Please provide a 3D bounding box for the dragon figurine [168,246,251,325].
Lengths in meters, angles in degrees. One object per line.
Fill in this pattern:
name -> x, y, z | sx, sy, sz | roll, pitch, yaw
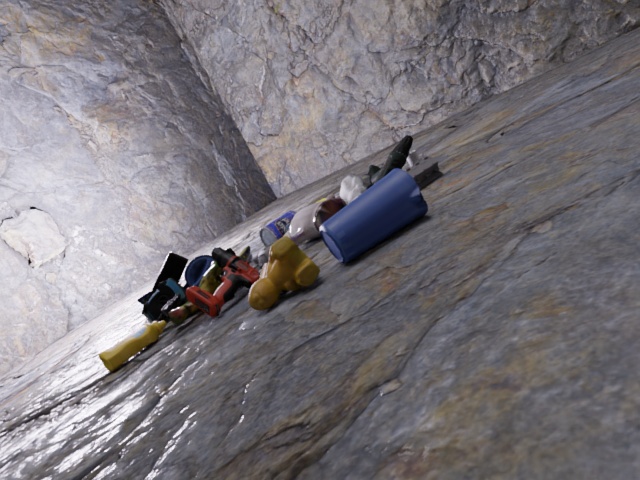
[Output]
dragon figurine -> -0.351, 0.147, 1.603 | 0.241, 0.122, 0.415 | -35, 7, 16

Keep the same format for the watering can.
watering can -> 0.005, -0.087, 1.719 | 0.222, 0.103, 0.354 | -17, 21, 47

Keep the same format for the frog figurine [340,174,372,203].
frog figurine -> 0.117, -0.153, 1.769 | 0.134, 0.123, 0.163 | -63, -4, 36
